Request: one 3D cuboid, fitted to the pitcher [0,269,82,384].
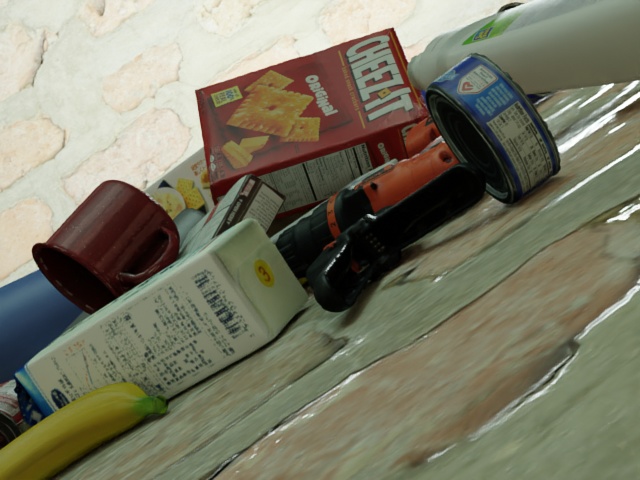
[{"bbox_3d":[-0.267,0.093,1.060,0.243,0.145,0.149,-28,29,-3],"label":"pitcher"}]

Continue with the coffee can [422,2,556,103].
[{"bbox_3d":[0.172,-0.172,1.119,0.102,0.103,0.141,-37,6,-38],"label":"coffee can"}]

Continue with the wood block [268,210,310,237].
[{"bbox_3d":[-0.021,-0.035,1.101,0.206,0.090,0.091,-35,4,-14],"label":"wood block"}]

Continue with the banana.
[{"bbox_3d":[-0.189,0.146,0.702,0.197,0.037,0.069,-34,4,-4],"label":"banana"}]

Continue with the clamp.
[{"bbox_3d":[0.040,-0.002,0.663,0.120,0.039,0.171,-33,5,-5],"label":"clamp"}]

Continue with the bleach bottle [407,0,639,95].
[{"bbox_3d":[0.160,-0.139,0.737,0.102,0.068,0.251,-37,20,-32],"label":"bleach bottle"}]

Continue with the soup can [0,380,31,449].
[{"bbox_3d":[-0.252,0.154,0.853,0.068,0.068,0.102,-33,4,4],"label":"soup can"}]

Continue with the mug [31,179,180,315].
[{"bbox_3d":[-0.156,0.008,0.834,0.117,0.093,0.081,8,51,43],"label":"mug"}]

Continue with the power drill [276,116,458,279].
[{"bbox_3d":[0.067,-0.044,0.811,0.185,0.057,0.187,-25,12,38],"label":"power drill"}]

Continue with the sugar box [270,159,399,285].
[{"bbox_3d":[-0.006,0.001,0.898,0.176,0.048,0.093,-34,4,-26],"label":"sugar box"}]

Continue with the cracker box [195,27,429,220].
[{"bbox_3d":[-0.007,-0.111,1.028,0.214,0.072,0.164,-18,42,4],"label":"cracker box"}]

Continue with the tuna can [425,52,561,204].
[{"bbox_3d":[0.098,-0.063,0.614,0.033,0.086,0.086,-36,5,-4],"label":"tuna can"}]

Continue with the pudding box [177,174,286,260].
[{"bbox_3d":[-0.082,0.011,0.828,0.114,0.039,0.090,-41,18,47],"label":"pudding box"}]
